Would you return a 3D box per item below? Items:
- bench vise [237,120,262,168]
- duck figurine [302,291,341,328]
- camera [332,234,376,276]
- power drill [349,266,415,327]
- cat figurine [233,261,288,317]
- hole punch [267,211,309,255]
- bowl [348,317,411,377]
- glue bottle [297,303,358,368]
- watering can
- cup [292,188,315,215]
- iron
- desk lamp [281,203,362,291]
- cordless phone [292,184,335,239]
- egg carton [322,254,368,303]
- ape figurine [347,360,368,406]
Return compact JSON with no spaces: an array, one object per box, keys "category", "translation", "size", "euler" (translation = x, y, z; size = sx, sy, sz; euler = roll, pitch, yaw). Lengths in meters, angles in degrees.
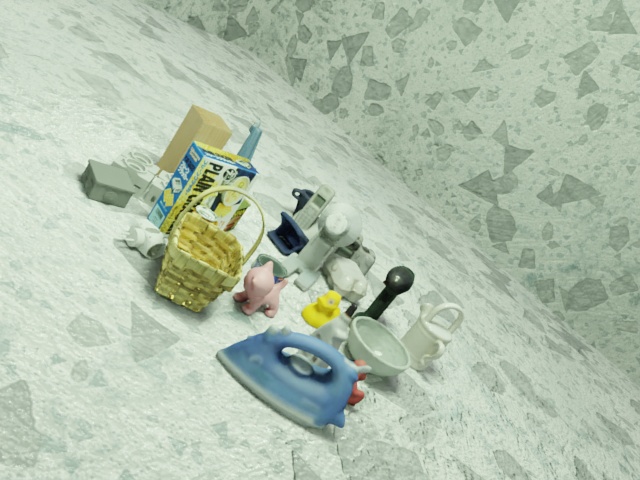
[{"category":"bench vise","translation":[-0.210,-0.218,1.605],"size":[0.122,0.219,0.206],"euler":[16,28,-45]},{"category":"duck figurine","translation":[0.018,0.158,1.345],"size":[0.105,0.086,0.077],"euler":[14,30,-48]},{"category":"camera","translation":[0.106,0.025,1.771],"size":[0.143,0.100,0.137],"euler":[35,20,-4]},{"category":"power drill","translation":[0.162,0.147,1.430],"size":[0.075,0.208,0.230],"euler":[40,20,10]},{"category":"cat figurine","translation":[-0.118,0.098,1.202],"size":[0.128,0.117,0.067],"euler":[12,31,-50]},{"category":"hole punch","translation":[-0.074,-0.018,1.577],"size":[0.101,0.091,0.108],"euler":[9,34,-53]},{"category":"bowl","translation":[0.123,0.258,1.316],"size":[0.168,0.074,0.167],"euler":[32,20,-13]},{"category":"glue bottle","translation":[0.022,0.193,1.145],"size":[0.037,0.173,0.078],"euler":[22,25,-36]},{"category":"watering can","translation":[0.287,0.231,1.474],"size":[0.101,0.194,0.172],"euler":[19,26,-41]},{"category":"cup","translation":[-0.053,-0.105,1.803],"size":[0.118,0.095,0.091],"euler":[28,21,-23]},{"category":"iron","translation":[-0.041,0.221,1.021],"size":[0.259,0.141,0.118],"euler":[32,20,-12]},{"category":"desk lamp","translation":[0.014,0.005,1.491],"size":[0.118,0.213,0.203],"euler":[38,20,4]},{"category":"cordless phone","translation":[0.004,-0.057,1.656],"size":[0.147,0.185,0.094],"euler":[38,20,4]},{"category":"egg carton","translation":[0.066,0.102,1.577],"size":[0.108,0.069,0.150],"euler":[23,24,-35]},{"category":"ape figurine","translation":[0.063,0.278,1.143],"size":[0.076,0.092,0.077],"euler":[26,22,-27]}]
